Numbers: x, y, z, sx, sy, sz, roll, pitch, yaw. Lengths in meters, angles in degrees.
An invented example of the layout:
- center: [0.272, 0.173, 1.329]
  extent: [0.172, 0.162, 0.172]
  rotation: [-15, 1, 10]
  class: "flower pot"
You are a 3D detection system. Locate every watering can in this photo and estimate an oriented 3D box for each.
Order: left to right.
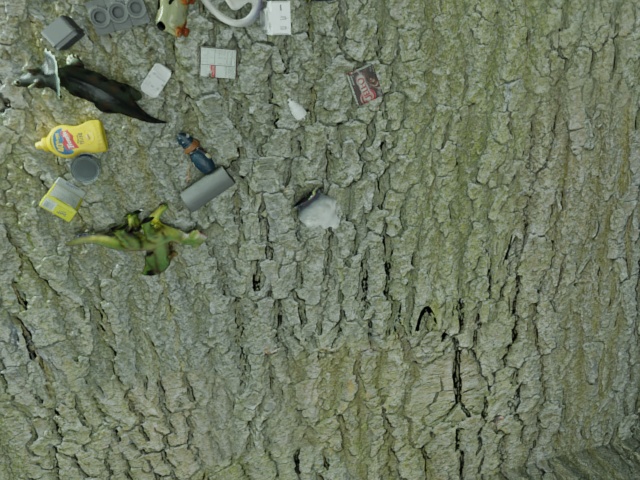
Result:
- center: [-0.273, -0.779, 1.449]
  extent: [0.224, 0.105, 0.344]
  rotation: [-37, 107, 3]
  class: "watering can"

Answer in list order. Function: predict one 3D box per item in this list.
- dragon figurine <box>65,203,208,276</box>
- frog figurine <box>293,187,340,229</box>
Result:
- center: [-0.573, 0.026, 1.673]
  extent: [0.411, 0.124, 0.237]
  rotation: [-18, 123, -7]
  class: "dragon figurine"
- center: [0.005, -0.090, 1.781]
  extent: [0.139, 0.122, 0.158]
  rotation: [-47, 105, -16]
  class: "frog figurine"
